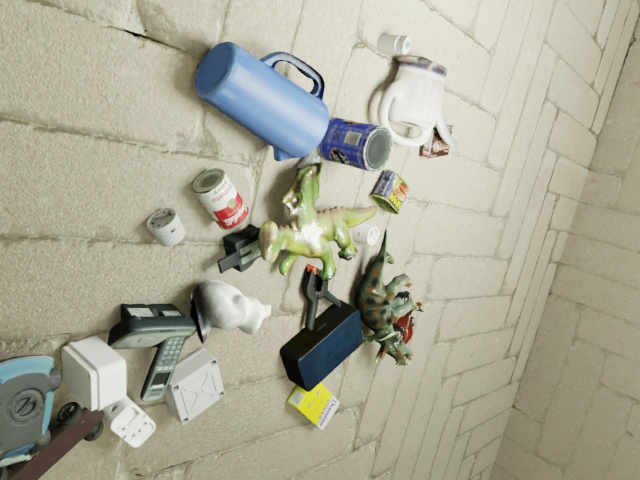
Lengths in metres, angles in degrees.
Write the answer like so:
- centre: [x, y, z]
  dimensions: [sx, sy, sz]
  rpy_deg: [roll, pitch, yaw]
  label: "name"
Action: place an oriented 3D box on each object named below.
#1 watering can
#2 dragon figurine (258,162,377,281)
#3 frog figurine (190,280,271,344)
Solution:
- centre: [0.274, -0.349, 1.336]
  dimensions: [0.348, 0.222, 0.105]
  rpy_deg: [0, 15, -43]
  label: "watering can"
- centre: [0.003, -0.057, 1.140]
  dimensions: [0.123, 0.237, 0.418]
  rpy_deg: [18, 43, 31]
  label: "dragon figurine"
- centre: [-0.170, 0.132, 1.018]
  dimensions: [0.160, 0.136, 0.123]
  rpy_deg: [-9, 85, -26]
  label: "frog figurine"
